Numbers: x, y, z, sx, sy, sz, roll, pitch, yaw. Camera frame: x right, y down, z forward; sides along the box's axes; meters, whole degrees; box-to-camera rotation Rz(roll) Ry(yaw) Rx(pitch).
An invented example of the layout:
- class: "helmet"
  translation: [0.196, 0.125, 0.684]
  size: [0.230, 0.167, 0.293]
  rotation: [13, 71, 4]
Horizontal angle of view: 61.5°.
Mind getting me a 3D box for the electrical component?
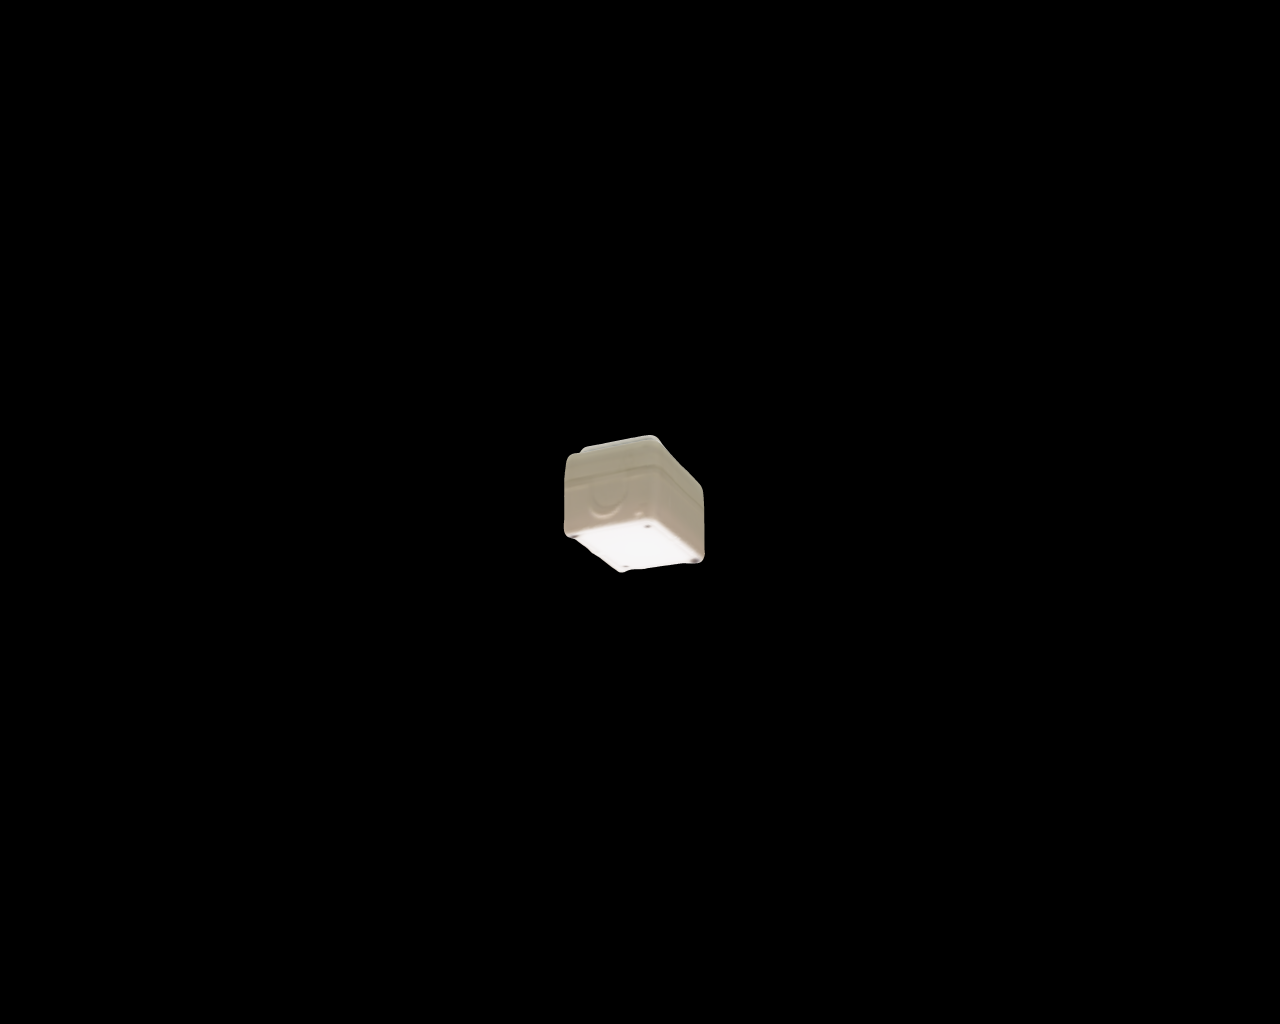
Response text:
- class: "electrical component"
  translation: [0.001, -0.003, 0.650]
  size: [0.062, 0.061, 0.096]
  rotation: [-9, -24, 22]
